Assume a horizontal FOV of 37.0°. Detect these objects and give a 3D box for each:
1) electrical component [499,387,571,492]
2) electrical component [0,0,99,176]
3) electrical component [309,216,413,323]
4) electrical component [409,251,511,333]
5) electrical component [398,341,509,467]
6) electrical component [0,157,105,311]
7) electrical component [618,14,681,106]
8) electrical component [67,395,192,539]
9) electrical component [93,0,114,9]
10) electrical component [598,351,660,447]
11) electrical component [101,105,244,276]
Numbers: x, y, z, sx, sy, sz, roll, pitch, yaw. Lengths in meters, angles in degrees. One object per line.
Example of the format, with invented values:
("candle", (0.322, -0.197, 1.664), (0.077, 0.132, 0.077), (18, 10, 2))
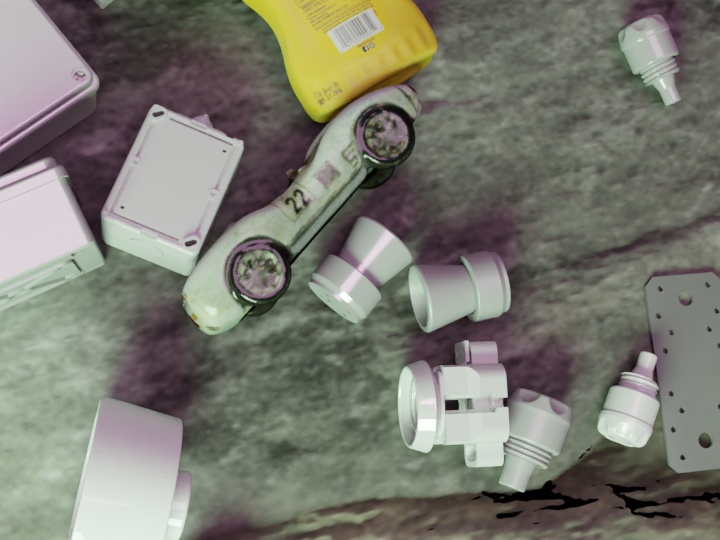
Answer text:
("electrical component", (0.107, 0.110, 0.688), (0.043, 0.043, 0.062), (23, 80, -5))
("electrical component", (-0.235, -0.119, 0.658), (0.109, 0.056, 0.108), (-39, 89, -18))
("electrical component", (0.000, 0.000, 0.687), (0.045, 0.045, 0.055), (40, 78, -1))
("electrical component", (0.064, 0.013, 0.695), (0.055, 0.045, 0.045), (-12, 84, -11))
("electrical component", (0.057, 0.085, 0.677), (0.057, 0.058, 0.078), (-1, 82, -12))
("electrical component", (-0.210, -0.011, 0.623), (0.109, 0.109, 0.056), (-25, 89, -12))
("electrical component", (0.206, -0.144, 0.747), (0.035, 0.035, 0.061), (-23, 88, -12))
("electrical component", (-0.130, 0.131, 0.618), (0.060, 0.108, 0.108), (13, 80, -13))
("electrical component", (-0.163, -0.203, 0.686), (0.048, 0.055, 0.066), (46, 78, 0))
("electrical component", (0.181, 0.083, 0.709), (0.035, 0.035, 0.061), (24, 76, -5))
("electrical component", (-0.115, -0.053, 0.672), (0.062, 0.061, 0.096), (23, 70, -6))
